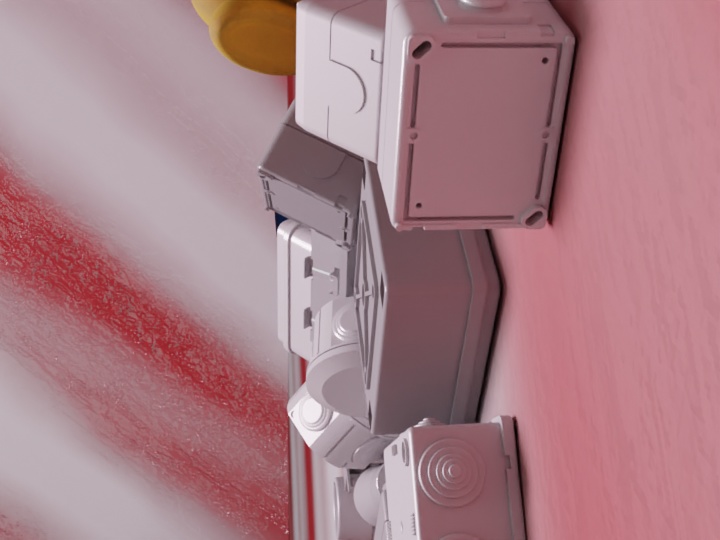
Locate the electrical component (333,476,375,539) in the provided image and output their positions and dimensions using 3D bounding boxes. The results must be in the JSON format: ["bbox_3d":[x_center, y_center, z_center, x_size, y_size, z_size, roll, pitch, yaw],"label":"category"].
[{"bbox_3d":[0.003,0.192,0.873,0.055,0.047,0.055,179,90,-84],"label":"electrical component"}]

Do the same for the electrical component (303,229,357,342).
[{"bbox_3d":[0.000,0.000,0.738,0.079,0.063,0.121,-32,-48,-48],"label":"electrical component"}]

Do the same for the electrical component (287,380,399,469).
[{"bbox_3d":[-0.008,0.099,0.766,0.051,0.080,0.080,-49,23,18],"label":"electrical component"}]

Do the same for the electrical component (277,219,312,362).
[{"bbox_3d":[-0.019,0.011,0.828,0.057,0.078,0.113,28,127,39],"label":"electrical component"}]

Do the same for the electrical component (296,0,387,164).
[{"bbox_3d":[0.018,-0.099,0.492,0.061,0.096,0.061,28,132,31],"label":"electrical component"}]

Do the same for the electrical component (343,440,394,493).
[{"bbox_3d":[0.009,0.134,0.841,0.081,0.042,0.063,-101,15,-55],"label":"electrical component"}]

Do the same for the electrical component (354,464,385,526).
[{"bbox_3d":[0.023,0.148,0.725,0.065,0.044,0.044,118,151,-68],"label":"electrical component"}]

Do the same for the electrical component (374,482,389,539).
[{"bbox_3d":[0.032,0.138,0.599,0.065,0.047,0.076,96,171,-48],"label":"electrical component"}]

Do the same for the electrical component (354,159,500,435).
[{"bbox_3d":[0.030,0.012,0.559,0.108,0.056,0.108,-98,9,-48],"label":"electrical component"}]

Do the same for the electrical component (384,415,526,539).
[{"bbox_3d":[0.042,0.119,0.502,0.099,0.048,0.099,113,154,-72],"label":"electrical component"}]

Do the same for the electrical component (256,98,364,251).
[{"bbox_3d":[-0.018,-0.057,0.636,0.061,0.062,0.096,-63,-4,-12],"label":"electrical component"}]

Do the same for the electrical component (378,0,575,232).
[{"bbox_3d":[0.041,-0.070,0.413,0.061,0.062,0.096,-101,11,-56],"label":"electrical component"}]

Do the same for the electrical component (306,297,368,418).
[{"bbox_3d":[0.007,0.055,0.676,0.080,0.080,0.051,97,175,-52],"label":"electrical component"}]
